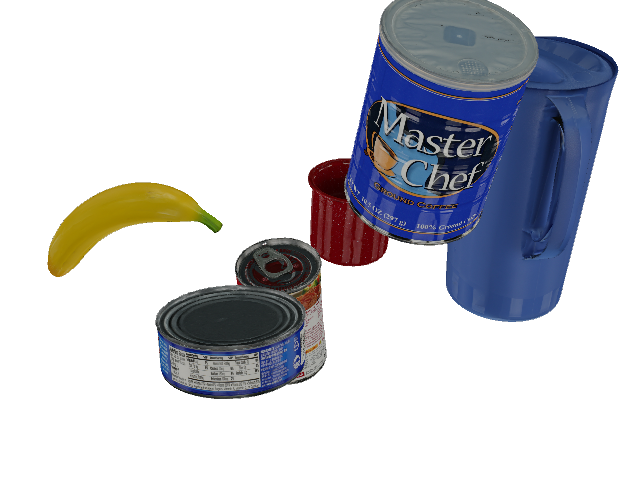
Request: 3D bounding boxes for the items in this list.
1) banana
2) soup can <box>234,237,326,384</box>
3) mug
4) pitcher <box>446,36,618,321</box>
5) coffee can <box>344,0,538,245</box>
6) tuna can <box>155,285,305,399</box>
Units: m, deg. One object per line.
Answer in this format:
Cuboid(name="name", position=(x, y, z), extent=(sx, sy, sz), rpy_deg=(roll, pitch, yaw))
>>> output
Cuboid(name="banana", position=(-0.187, -0.014, 0.979), extent=(0.198, 0.069, 0.037), rpy_deg=(-14, 17, 28))
Cuboid(name="soup can", position=(-0.030, 0.058, 0.862), extent=(0.068, 0.102, 0.068), rpy_deg=(-3, 38, 2))
Cuboid(name="mug", position=(0.042, -0.029, 1.097), extent=(0.117, 0.081, 0.093), rpy_deg=(-10, 34, -21))
Cuboid(name="pitcher", position=(0.178, -0.047, 0.938), extent=(0.145, 0.243, 0.149), rpy_deg=(20, 34, 27))
Cuboid(name="coffee can", position=(0.078, -0.082, 0.723), extent=(0.102, 0.140, 0.103), rpy_deg=(6, 44, -6))
Cuboid(name="tuna can", position=(-0.051, 0.057, 0.614), extent=(0.086, 0.034, 0.086), rpy_deg=(-1, 20, 0))
